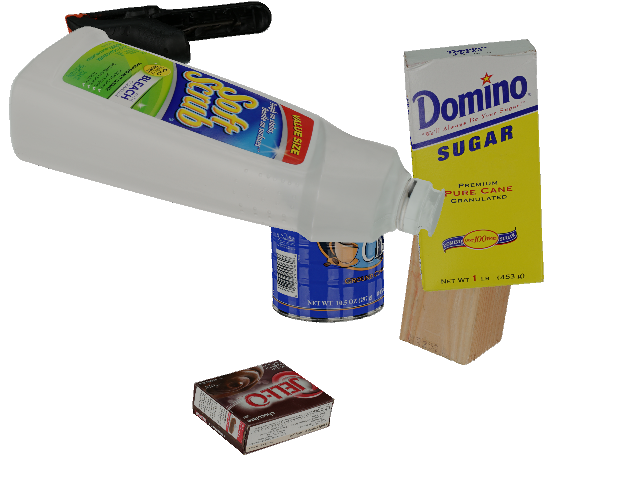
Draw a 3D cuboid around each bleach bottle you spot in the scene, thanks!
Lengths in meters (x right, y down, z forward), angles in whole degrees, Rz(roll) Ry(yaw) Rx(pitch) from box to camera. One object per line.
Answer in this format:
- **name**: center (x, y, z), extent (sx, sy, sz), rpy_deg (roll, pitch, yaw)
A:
- **bleach bottle**: center (-0.049, -0.055, 0.624), extent (0.251, 0.068, 0.102), rpy_deg (17, 35, 13)

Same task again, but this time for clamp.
- **clamp**: center (-0.127, -0.169, 0.848), extent (0.172, 0.039, 0.120), rpy_deg (15, 25, 38)

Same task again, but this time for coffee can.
- **coffee can**: center (0.006, -0.010, 0.948), extent (0.103, 0.140, 0.103), rpy_deg (-1, 15, 0)

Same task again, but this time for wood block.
- **wood block**: center (0.158, 0.018, 1.177), extent (0.090, 0.206, 0.090), rpy_deg (20, 26, 31)

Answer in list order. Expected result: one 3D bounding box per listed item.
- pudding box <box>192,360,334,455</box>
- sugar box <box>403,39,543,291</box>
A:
- **pudding box**: center (-0.057, 0.164, 1.061), extent (0.113, 0.039, 0.090), rpy_deg (-13, 29, -40)
- **sugar box**: center (0.113, -0.053, 0.782), extent (0.093, 0.176, 0.048), rpy_deg (-6, 23, 4)
